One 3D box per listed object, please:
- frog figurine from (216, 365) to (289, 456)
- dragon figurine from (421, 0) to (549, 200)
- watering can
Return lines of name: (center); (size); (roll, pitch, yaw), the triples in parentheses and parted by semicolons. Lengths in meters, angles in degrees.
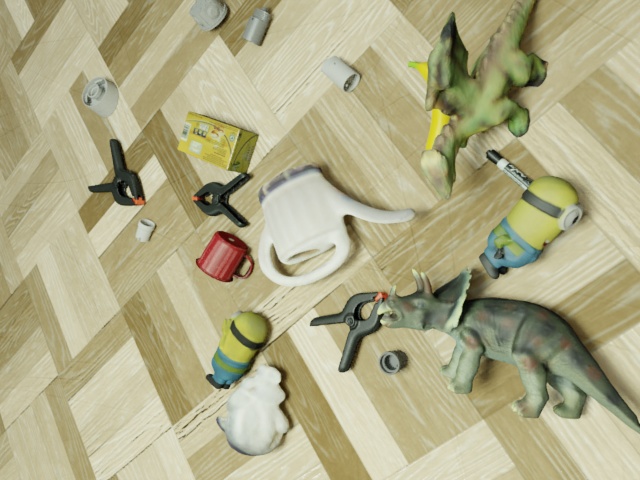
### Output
frog figurine: (-0.118, 0.340, 1.028); (0.137, 0.123, 0.159); (34, 97, -6)
dragon figurine: (0.244, -0.261, 0.780); (0.123, 0.243, 0.408); (19, 99, 35)
watering can: (0.003, -0.050, 0.984); (0.344, 0.104, 0.227); (-30, 72, 28)
